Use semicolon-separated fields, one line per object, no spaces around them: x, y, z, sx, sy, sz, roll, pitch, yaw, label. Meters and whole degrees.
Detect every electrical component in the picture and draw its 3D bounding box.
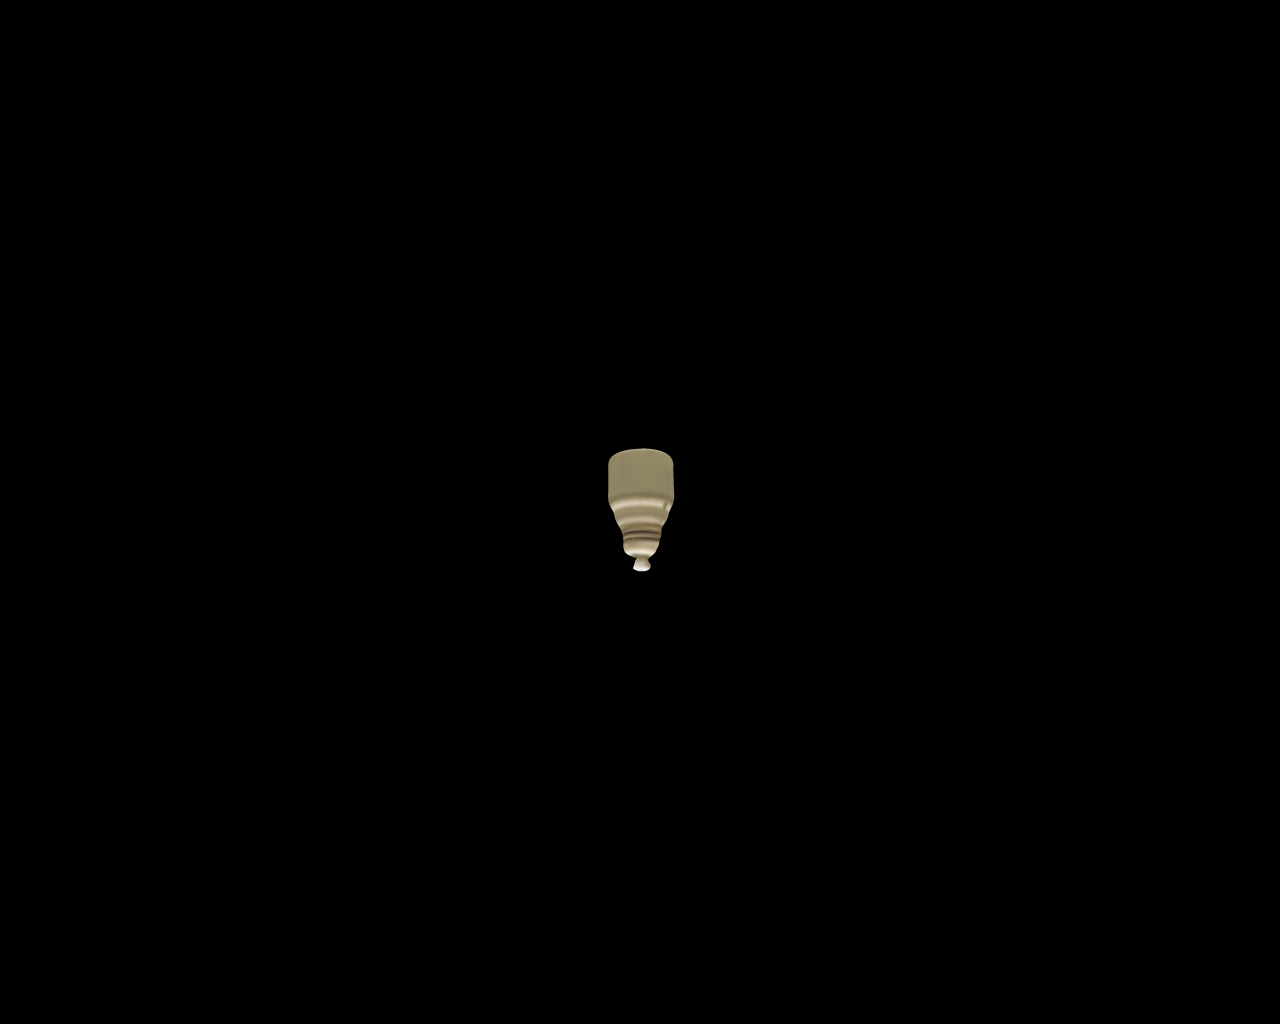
0.001;-0.003;0.650;0.040;0.078;0.040;0;-15;0;electrical component
